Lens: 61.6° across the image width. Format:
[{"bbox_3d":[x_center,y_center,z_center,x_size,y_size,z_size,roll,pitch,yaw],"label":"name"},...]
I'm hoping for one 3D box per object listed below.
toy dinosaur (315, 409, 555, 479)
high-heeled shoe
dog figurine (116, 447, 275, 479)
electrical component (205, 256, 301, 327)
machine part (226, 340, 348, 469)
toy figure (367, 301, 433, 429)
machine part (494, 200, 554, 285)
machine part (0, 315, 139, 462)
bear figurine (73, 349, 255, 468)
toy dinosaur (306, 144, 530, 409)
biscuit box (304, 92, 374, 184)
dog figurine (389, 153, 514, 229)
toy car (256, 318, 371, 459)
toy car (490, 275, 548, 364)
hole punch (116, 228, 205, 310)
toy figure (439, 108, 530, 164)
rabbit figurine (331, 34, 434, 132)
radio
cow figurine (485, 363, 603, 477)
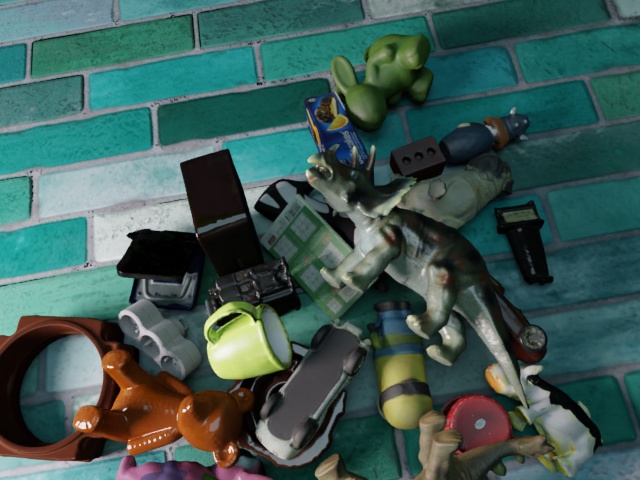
[{"bbox_3d":[0.077,0.364,0.667,0.471,0.105,0.198,-29,95,8],"label":"toy dinosaur"},{"bbox_3d":[-0.002,-0.003,0.847,0.145,0.086,0.249,-26,66,-2],"label":"high-heeled shoe"},{"bbox_3d":[-0.163,0.351,0.690,0.219,0.108,0.192,-1,25,5],"label":"dog figurine"},{"bbox_3d":[-0.100,0.086,0.801,0.134,0.114,0.058,-20,66,-3],"label":"electrical component"},{"bbox_3d":[-0.048,0.234,0.776,0.179,0.056,0.179,-2,69,4],"label":"machine part"},{"bbox_3d":[0.113,0.175,0.768,0.082,0.089,0.180,-6,72,10],"label":"toy figure"},{"bbox_3d":[0.325,0.005,0.843,0.084,0.039,0.139,-10,68,-8],"label":"machine part"},{"bbox_3d":[-0.384,0.215,0.791,0.201,0.087,0.201,2,69,5],"label":"machine part"},{"bbox_3d":[-0.197,0.226,0.711,0.196,0.131,0.120,-1,52,26],"label":"bear figurine"},{"bbox_3d":[0.143,0.031,0.727,0.405,0.131,0.192,36,79,5],"label":"toy dinosaur"},{"bbox_3d":[0.029,-0.157,0.873,0.059,0.062,0.203,-15,50,-8],"label":"biscuit box"},{"bbox_3d":[0.198,-0.073,0.865,0.173,0.121,0.190,13,31,41],"label":"dog figurine"},{"bbox_3d":[-0.008,0.197,0.729,0.074,0.056,0.202,31,73,22],"label":"toy car"},{"bbox_3d":[0.255,0.092,0.789,0.053,0.089,0.202,-33,70,-7],"label":"toy car"},{"bbox_3d":[-0.245,0.047,0.851,0.142,0.092,0.116,2,40,7],"label":"hole punch"},{"bbox_3d":[0.276,-0.174,0.899,0.154,0.064,0.058,-21,32,-8],"label":"toy figure"},{"bbox_3d":[0.093,-0.266,0.911,0.159,0.121,0.170,26,71,19],"label":"rabbit figurine"},{"bbox_3d":[-0.134,-0.020,0.783,0.073,0.229,0.131,-17,66,-7],"label":"radio"},{"bbox_3d":[0.312,0.229,0.746,0.098,0.068,0.167,-31,74,-13],"label":"cow figurine"}]
